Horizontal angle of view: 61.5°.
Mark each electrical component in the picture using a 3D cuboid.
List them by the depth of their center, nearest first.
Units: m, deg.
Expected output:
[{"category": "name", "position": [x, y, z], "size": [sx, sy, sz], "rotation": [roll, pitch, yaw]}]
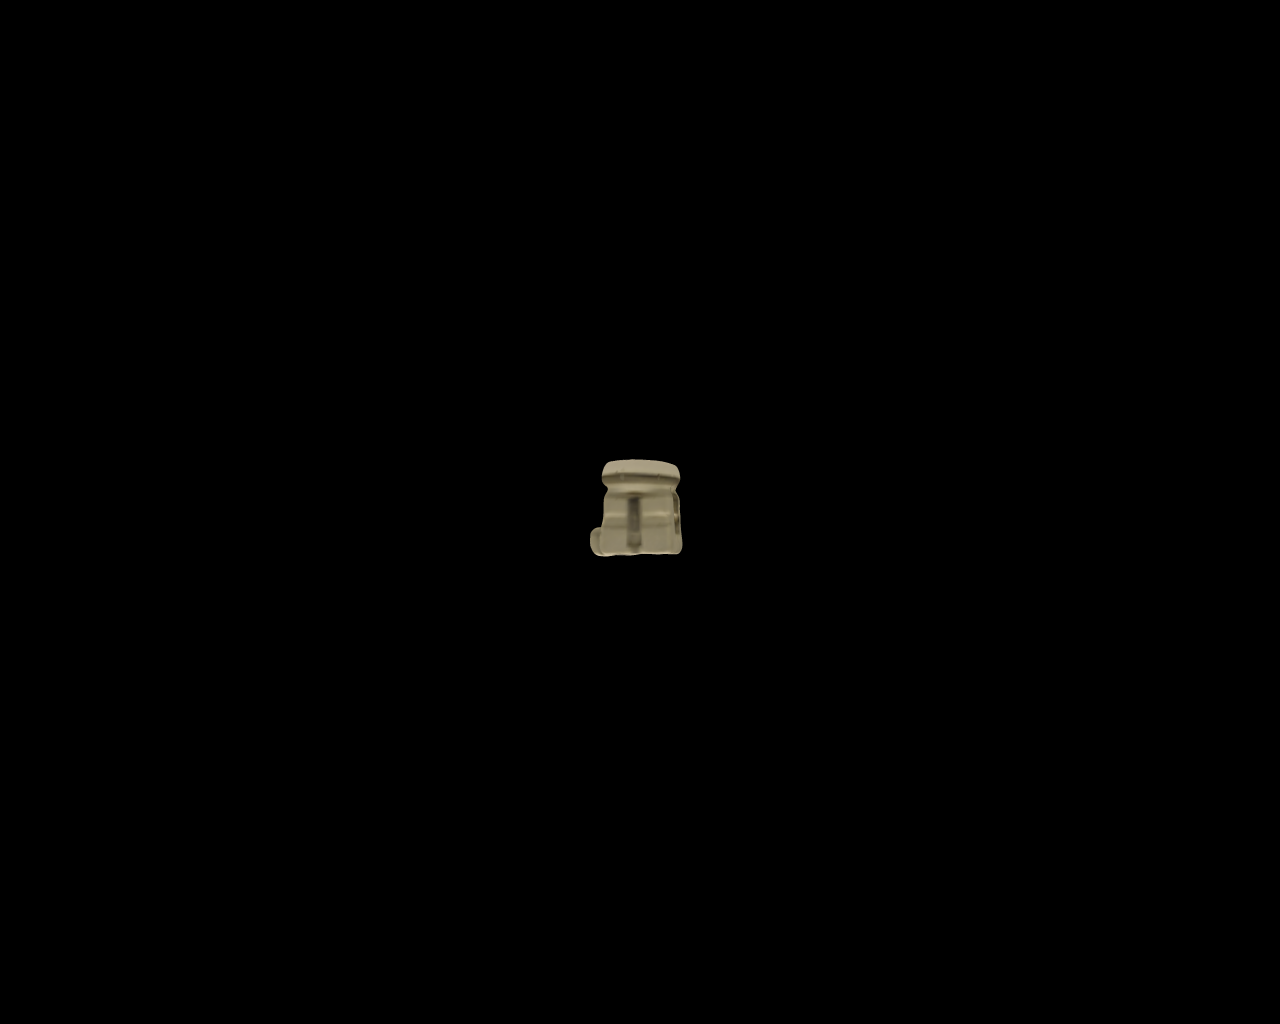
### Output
[{"category": "electrical component", "position": [0.001, -0.003, 0.650], "size": [0.066, 0.055, 0.048], "rotation": [-1, -4, 11]}]
